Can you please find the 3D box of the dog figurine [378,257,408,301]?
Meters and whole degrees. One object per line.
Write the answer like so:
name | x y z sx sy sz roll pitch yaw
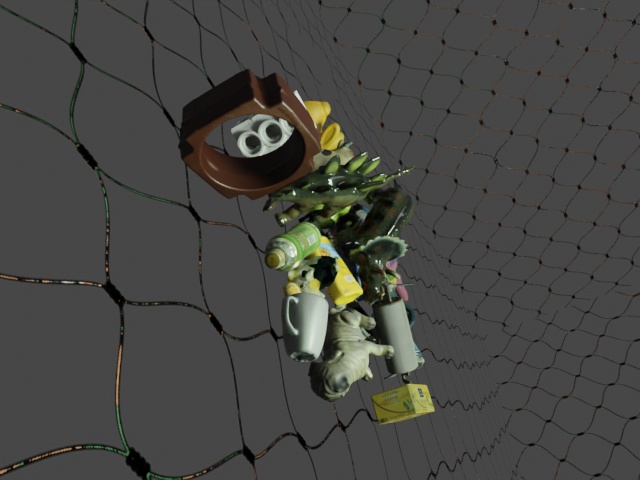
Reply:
dog figurine | 0.182 0.087 1.583 0.219 0.108 0.191 71 18 7

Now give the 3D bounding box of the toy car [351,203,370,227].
toy car | 0.107 -0.036 1.469 0.102 0.109 0.162 30 8 -46

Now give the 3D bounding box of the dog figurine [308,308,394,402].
dog figurine | 0.027 0.209 1.024 0.173 0.121 0.190 39 23 30

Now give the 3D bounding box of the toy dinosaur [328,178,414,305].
toy dinosaur | 0.157 -0.046 1.282 0.131 0.192 0.405 49 54 -29

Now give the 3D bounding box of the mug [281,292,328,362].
mug | -0.031 0.151 0.937 0.109 0.081 0.107 52 31 -49

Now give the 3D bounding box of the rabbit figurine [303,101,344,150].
rabbit figurine | -0.020 -0.273 1.430 0.122 0.162 0.173 43 45 -76

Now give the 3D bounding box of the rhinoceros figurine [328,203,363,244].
rhinoceros figurine | 0.049 -0.070 1.410 0.073 0.112 0.190 28 26 -37

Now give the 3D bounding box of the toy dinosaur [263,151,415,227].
toy dinosaur | 0.047 -0.116 1.187 0.471 0.199 0.105 -20 87 -51

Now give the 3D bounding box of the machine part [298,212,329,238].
machine part | -0.003 -0.004 1.280 0.138 0.039 0.084 53 27 -39

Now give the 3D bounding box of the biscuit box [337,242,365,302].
biscuit box | 0.076 0.073 1.362 0.059 0.063 0.203 56 21 -31

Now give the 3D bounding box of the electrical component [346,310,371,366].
electrical component | 0.066 0.216 1.164 0.119 0.048 0.075 60 11 -19

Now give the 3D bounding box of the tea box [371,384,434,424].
tea box | 0.197 0.383 1.261 0.169 0.098 0.068 32 39 -63

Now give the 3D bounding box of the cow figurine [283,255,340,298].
cow figurine | -0.012 0.079 1.052 0.167 0.098 0.068 -55 126 -69

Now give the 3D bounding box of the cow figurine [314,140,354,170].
cow figurine | 0.002 -0.187 1.284 0.195 0.127 0.085 -9 85 -48

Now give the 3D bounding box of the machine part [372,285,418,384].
machine part | 0.178 0.225 1.272 0.079 0.079 0.243 -31 107 -72

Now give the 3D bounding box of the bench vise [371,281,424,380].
bench vise | 0.201 0.221 1.409 0.224 0.129 0.240 -99 176 -58

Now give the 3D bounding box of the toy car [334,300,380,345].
toy car | 0.085 0.187 1.262 0.201 0.056 0.073 53 29 -33

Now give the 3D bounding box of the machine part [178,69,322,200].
machine part | -0.116 -0.170 0.897 0.201 0.201 0.087 44 26 -49
